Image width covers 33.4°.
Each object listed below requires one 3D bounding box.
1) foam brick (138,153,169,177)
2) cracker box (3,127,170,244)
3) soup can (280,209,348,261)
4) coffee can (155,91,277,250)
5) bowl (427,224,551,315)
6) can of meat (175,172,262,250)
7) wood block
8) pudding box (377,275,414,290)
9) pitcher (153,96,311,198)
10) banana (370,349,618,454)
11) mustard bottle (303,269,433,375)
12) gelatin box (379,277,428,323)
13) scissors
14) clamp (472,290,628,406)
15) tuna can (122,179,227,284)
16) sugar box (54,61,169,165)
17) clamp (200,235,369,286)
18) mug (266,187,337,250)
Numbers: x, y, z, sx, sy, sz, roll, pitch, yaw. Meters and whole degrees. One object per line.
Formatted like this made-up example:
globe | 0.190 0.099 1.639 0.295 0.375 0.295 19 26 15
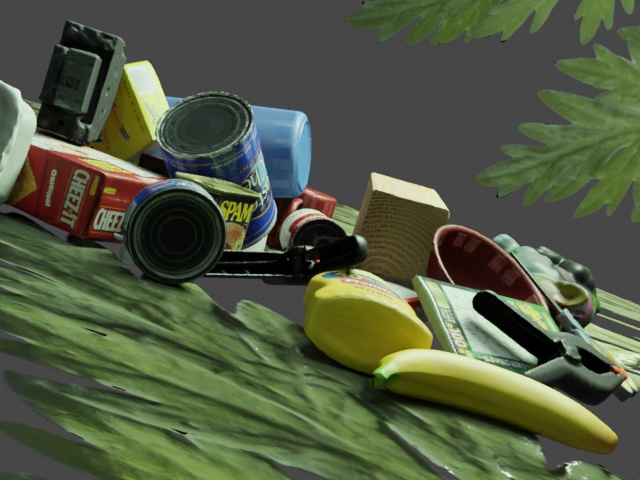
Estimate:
foam brick | -0.176 -0.051 1.188 0.053 0.078 0.051 19 6 23
cracker box | -0.253 -0.058 1.038 0.214 0.072 0.164 22 6 24
soup can | -0.008 0.002 1.262 0.068 0.068 0.102 17 5 -12
coffee can | -0.107 -0.070 1.126 0.103 0.102 0.140 22 -36 28
bowl | 0.166 0.061 1.120 0.162 0.055 0.162 29 32 -20
can of meat | -0.108 -0.014 1.016 0.057 0.084 0.102 21 6 21
wood block | 0.090 -0.016 1.249 0.090 0.091 0.206 16 9 0
pudding box | 0.091 0.048 1.283 0.114 0.039 0.090 17 8 16
pitcher | -0.136 -0.117 1.347 0.243 0.149 0.145 4 -29 9
banana | 0.118 0.115 0.774 0.197 0.037 0.069 16 25 -15
mustard bottle | 0.034 0.061 0.884 0.096 0.058 0.191 17 5 -4
gelatin box | 0.064 0.061 1.118 0.089 0.030 0.073 21 8 26
scissors | 0.273 0.096 1.130 0.096 0.016 0.202 31 21 -45
clamp | 0.213 0.104 0.988 0.171 0.039 0.120 18 40 -39
tuna can | -0.122 -0.007 0.897 0.086 0.086 0.034 16 8 -18
sugar box | -0.239 -0.126 1.224 0.048 0.093 0.177 -17 -6 -46
clamp | -0.030 0.024 1.012 0.164 0.036 0.210 -3 -7 6
mug | -0.031 -0.027 1.386 0.093 0.081 0.117 20 6 14
